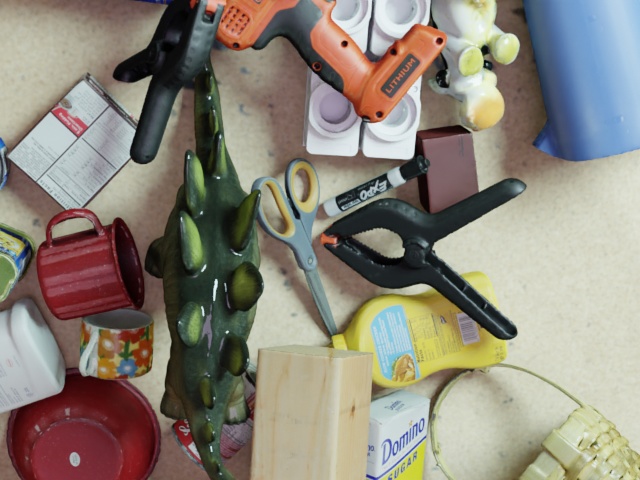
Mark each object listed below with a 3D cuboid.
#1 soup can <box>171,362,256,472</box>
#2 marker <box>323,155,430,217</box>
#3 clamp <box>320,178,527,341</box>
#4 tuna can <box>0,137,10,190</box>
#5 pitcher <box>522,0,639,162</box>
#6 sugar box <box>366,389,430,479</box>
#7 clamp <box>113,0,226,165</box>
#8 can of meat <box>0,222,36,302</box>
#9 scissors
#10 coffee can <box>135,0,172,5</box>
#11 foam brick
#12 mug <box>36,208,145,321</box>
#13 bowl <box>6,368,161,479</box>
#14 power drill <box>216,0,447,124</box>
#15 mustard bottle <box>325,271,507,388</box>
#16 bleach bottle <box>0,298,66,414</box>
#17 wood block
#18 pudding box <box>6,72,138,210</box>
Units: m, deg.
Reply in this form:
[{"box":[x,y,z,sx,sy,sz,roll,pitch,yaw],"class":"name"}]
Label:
[{"box":[-0.093,0.181,1.097,0.102,0.068,0.068,-43,103,6],"class":"soup can"},{"box":[0.056,-0.053,1.048,0.121,0.020,0.020,-25,106,31],"class":"marker"},{"box":[0.103,0.000,1.037,0.210,0.036,0.165,15,116,19],"class":"clamp"},{"box":[-0.345,-0.073,1.033,0.086,0.034,0.086,-1,104,-4],"class":"tuna can"},{"box":[0.268,-0.206,1.002,0.149,0.145,0.243,-25,104,-33],"class":"pitcher"},{"box":[0.068,0.253,1.114,0.048,0.093,0.176,17,109,35],"class":"sugar box"},{"box":[-0.137,-0.151,0.959,0.039,0.172,0.120,2,61,-37],"class":"clamp"},{"box":[-0.334,0.014,1.030,0.102,0.084,0.057,24,101,-10],"class":"can of meat"},{"box":[-0.007,0.001,1.080,0.096,0.016,0.201,-56,132,-27],"class":"scissors"},{"box":[-0.193,-0.271,0.962,0.140,0.103,0.103,6,103,-6],"class":"coffee can"},{"box":[0.125,-0.070,1.061,0.053,0.051,0.078,-9,104,-4],"class":"foam brick"},{"box":[-0.227,0.022,1.034,0.081,0.093,0.117,-13,124,4],"class":"mug"},{"box":[-0.247,0.216,1.100,0.162,0.055,0.162,-1,103,-4],"class":"bowl"},{"box":[0.019,-0.210,0.953,0.187,0.057,0.184,37,104,-6],"class":"power drill"},{"box":[0.089,0.100,1.095,0.191,0.058,0.096,-15,99,-1],"class":"mustard bottle"},{"box":[-0.389,0.145,1.065,0.251,0.068,0.102,-19,119,2],"class":"bleach bottle"},{"box":[-0.009,0.210,1.032,0.090,0.090,0.206,4,89,24],"class":"wood block"},{"box":[-0.232,-0.091,1.036,0.113,0.039,0.090,-44,104,8],"class":"pudding box"}]
